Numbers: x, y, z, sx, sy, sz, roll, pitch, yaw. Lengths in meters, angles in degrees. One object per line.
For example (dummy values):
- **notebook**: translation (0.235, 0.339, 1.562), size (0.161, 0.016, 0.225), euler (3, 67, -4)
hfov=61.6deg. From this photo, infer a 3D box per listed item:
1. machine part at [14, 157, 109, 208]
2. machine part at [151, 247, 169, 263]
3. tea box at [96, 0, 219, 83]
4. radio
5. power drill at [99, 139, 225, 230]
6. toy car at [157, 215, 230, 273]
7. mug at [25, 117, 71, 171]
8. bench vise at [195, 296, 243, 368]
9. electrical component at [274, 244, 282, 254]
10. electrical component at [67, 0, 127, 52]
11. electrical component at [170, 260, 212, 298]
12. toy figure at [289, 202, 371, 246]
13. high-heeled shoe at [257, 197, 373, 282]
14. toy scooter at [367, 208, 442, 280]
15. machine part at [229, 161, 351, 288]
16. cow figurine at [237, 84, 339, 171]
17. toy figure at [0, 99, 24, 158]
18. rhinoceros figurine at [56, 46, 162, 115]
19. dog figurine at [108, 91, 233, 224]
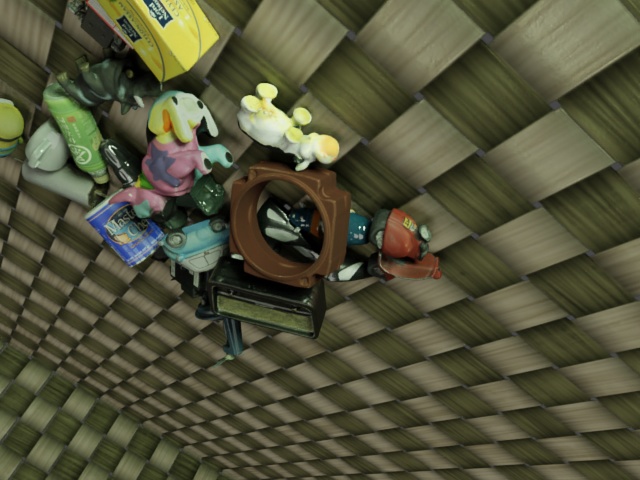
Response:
- **machine part**: translation (-0.563, -0.135, 1.191), size (0.243, 0.079, 0.079), euler (22, 143, 5)
- **machine part**: translation (-0.402, -0.005, 1.285), size (0.084, 0.039, 0.138), euler (0, 134, 20)
- **tea box**: translation (-0.232, -0.322, 0.749), size (0.068, 0.098, 0.169), euler (-6, 134, 37)
- **radio**: translation (-0.104, 0.113, 1.065), size (0.230, 0.073, 0.131), euler (11, 142, 8)
- **power drill**: translation (-0.307, -0.110, 1.064), size (0.207, 0.086, 0.231), euler (-2, 136, 27)
- **toy car**: translation (-0.239, 0.013, 1.099), size (0.162, 0.109, 0.102), euler (-17, 96, -2)
- **mug**: translation (-0.549, -0.197, 1.090), size (0.081, 0.109, 0.107), euler (41, 127, -12)
- **bench vise**: translation (-0.218, 0.180, 1.293), size (0.224, 0.129, 0.240), euler (4, 107, 38)
- **electrical component**: translation (-0.113, 0.033, 1.118), size (0.048, 0.075, 0.119), euler (22, 124, 2)
- **electrical component**: translation (-0.345, -0.339, 0.839), size (0.078, 0.045, 0.102), euler (-20, 123, 43)
- **electrical component**: translation (-0.281, 0.062, 1.209), size (0.134, 0.058, 0.114), euler (28, 121, 38)
- **toy figure**: translation (0.018, -0.027, 0.979), size (0.155, 0.064, 0.057), euler (13, 148, 22)
- **high-heeled shoe**: translation (-0.002, -0.003, 1.043), size (0.249, 0.086, 0.145), euler (6, 109, -2)
- **toy scooter**: translation (0.154, 0.021, 0.948), size (0.135, 0.075, 0.183), euler (16, 145, 14)
- **machine part**: translation (-0.055, -0.028, 0.932), size (0.202, 0.087, 0.200), euler (12, 110, 19)
- **cow figurine**: translation (-0.055, -0.163, 0.856), size (0.167, 0.068, 0.098), euler (36, 148, -7)
- **toy figure**: translation (-0.679, -0.229, 1.144), size (0.089, 0.082, 0.180), euler (40, 140, -11)
- **rhinoceros figurine**: translation (-0.355, -0.263, 0.913), size (0.191, 0.073, 0.111), euler (3, 136, 29)
- **dog figurine**: translation (-0.278, -0.133, 0.927), size (0.219, 0.108, 0.191), euler (-22, 102, 23)
